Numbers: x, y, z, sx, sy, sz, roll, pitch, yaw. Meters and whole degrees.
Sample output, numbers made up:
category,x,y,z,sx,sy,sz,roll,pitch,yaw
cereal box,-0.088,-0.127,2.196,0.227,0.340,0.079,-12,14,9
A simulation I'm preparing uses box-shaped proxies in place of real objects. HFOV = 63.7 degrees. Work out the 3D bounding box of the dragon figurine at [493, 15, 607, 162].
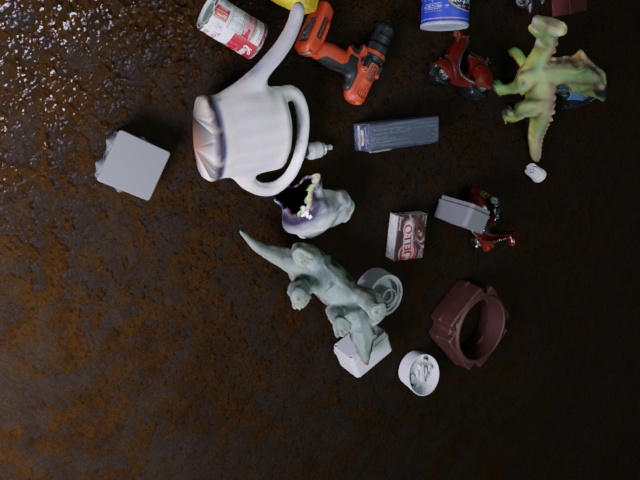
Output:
category,x,y,z,sx,sy,sz,roll,pitch,yaw
dragon figurine,0.572,-0.361,1.261,0.124,0.243,0.404,-45,119,-21

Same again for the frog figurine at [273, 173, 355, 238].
category,x,y,z,sx,sy,sz,roll,pitch,yaw
frog figurine,0.003,-0.052,1.032,0.136,0.125,0.157,-40,136,19

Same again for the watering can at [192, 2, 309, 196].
category,x,y,z,sx,sy,sz,roll,pitch,yaw
watering can,-0.117,-0.230,0.902,0.226,0.105,0.340,-16,123,-30
